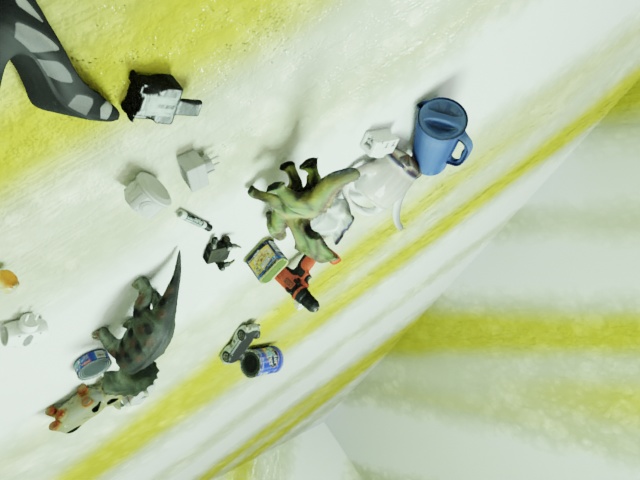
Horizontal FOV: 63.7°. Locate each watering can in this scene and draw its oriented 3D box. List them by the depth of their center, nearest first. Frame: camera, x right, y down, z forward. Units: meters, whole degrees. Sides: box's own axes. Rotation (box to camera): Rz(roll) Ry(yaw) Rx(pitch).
[{"bbox_3d":[0.207,-0.149,1.509,0.222,0.106,0.344,-46,140,17],"label":"watering can"}]

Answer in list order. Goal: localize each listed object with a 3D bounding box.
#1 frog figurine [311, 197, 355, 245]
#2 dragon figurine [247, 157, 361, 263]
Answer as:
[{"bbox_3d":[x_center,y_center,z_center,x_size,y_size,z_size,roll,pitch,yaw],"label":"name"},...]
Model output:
[{"bbox_3d":[0.004,-0.072,1.421,0.159,0.125,0.135,23,151,-17],"label":"frog figurine"},{"bbox_3d":[-0.020,-0.053,1.174,0.124,0.411,0.239,-42,119,-29],"label":"dragon figurine"}]
